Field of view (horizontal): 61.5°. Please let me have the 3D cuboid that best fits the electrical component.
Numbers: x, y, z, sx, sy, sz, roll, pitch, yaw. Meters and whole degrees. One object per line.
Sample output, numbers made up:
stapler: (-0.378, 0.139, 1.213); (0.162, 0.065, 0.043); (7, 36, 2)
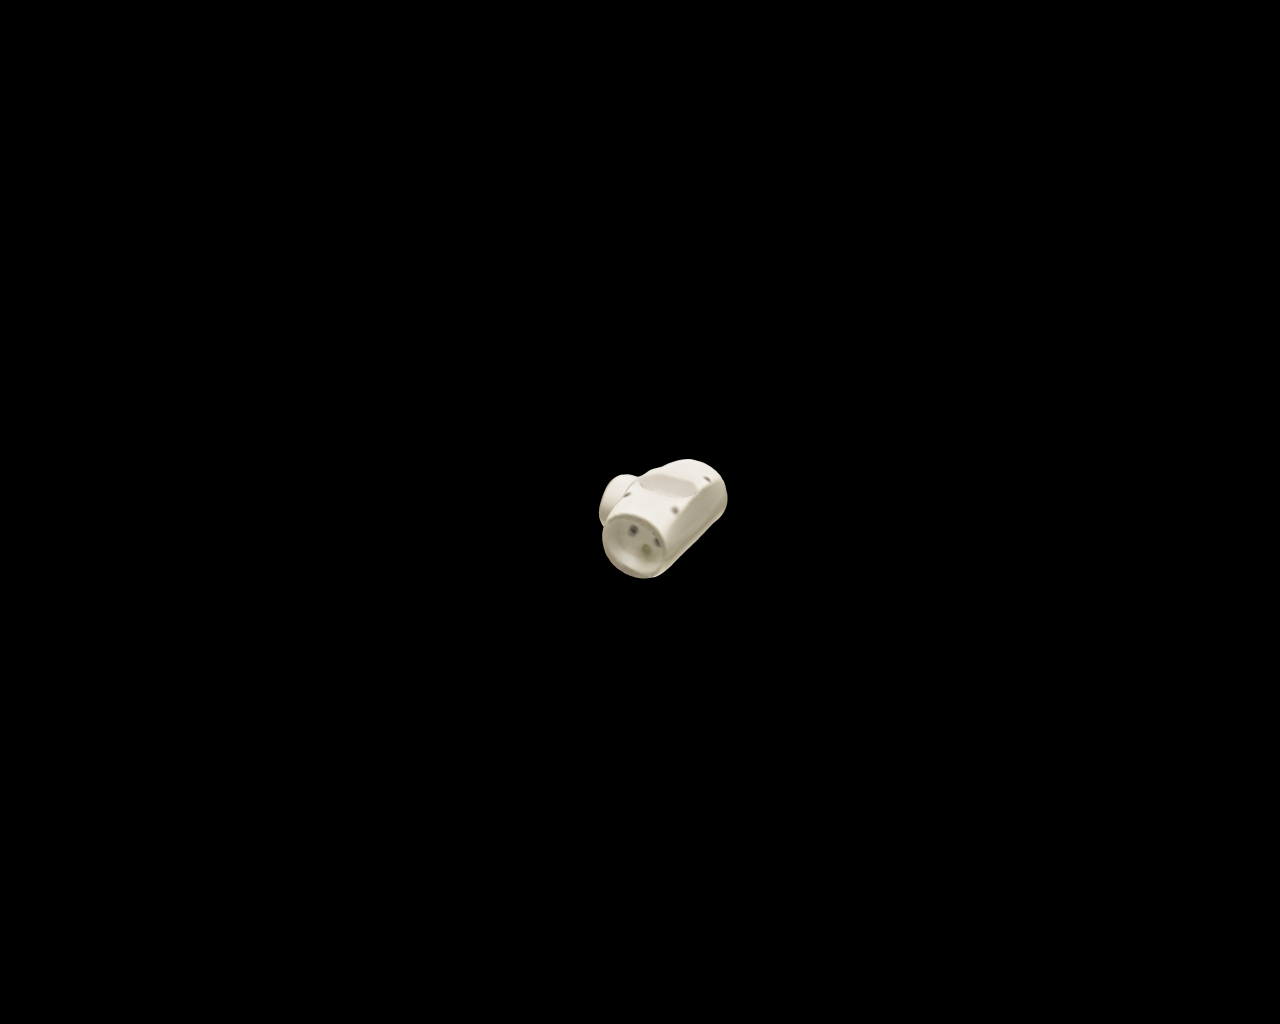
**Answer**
electrical component: (0.001, -0.003, 0.650); (0.079, 0.043, 0.077); (18, 36, 27)
